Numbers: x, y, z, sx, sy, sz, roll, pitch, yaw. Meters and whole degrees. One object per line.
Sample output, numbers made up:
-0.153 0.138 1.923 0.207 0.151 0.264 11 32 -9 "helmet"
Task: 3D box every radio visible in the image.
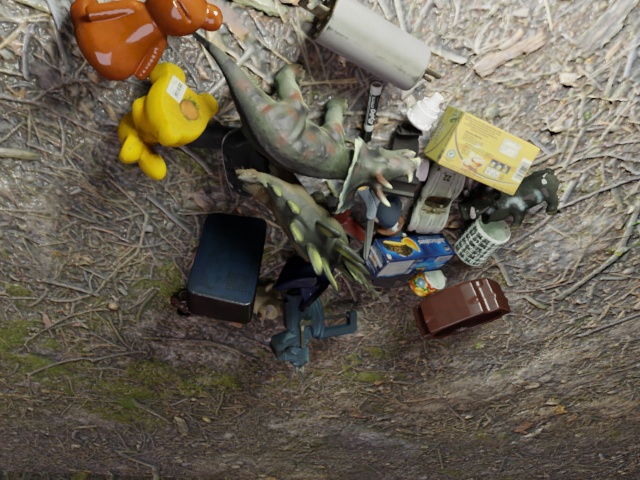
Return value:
-0.186 0.050 1.090 0.131 0.230 0.073 9 135 -5 "radio"

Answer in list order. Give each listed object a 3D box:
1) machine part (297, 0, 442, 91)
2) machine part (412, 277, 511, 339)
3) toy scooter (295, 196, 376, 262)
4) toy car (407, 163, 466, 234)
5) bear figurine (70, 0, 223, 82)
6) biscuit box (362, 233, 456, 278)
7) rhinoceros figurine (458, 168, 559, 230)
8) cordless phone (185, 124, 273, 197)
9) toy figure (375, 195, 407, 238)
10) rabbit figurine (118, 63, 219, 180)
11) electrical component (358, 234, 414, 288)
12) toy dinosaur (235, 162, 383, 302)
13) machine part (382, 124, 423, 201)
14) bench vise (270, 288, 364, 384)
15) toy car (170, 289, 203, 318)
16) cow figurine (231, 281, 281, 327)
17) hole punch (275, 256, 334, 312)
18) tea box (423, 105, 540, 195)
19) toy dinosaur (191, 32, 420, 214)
0.076 -0.290 0.791 0.243 0.079 0.079 20 137 -23 "machine part"
0.339 0.165 1.288 0.201 0.087 0.201 -26 157 24 "machine part"
0.037 -0.008 1.138 0.135 0.075 0.183 19 133 -19 "toy scooter"
0.228 -0.078 1.064 0.073 0.056 0.201 5 140 -6 "toy car"
-0.244 -0.314 0.756 0.196 0.132 0.120 -33 135 9 "bear figurine"
0.191 0.031 1.135 0.202 0.063 0.059 -5 144 -35 "biscuit box"
0.369 -0.078 1.050 0.190 0.073 0.112 -18 139 21 "rhinoceros figurine"
-0.171 -0.149 0.979 0.184 0.089 0.146 9 142 8 "cordless phone"
0.145 -0.042 1.110 0.064 0.058 0.154 -1 146 12 "toy figure"
-0.270 -0.182 0.889 0.173 0.162 0.121 -6 156 36 "rabbit figurine"
0.154 0.051 1.223 0.134 0.058 0.115 16 140 -18 "electrical component"
-0.002 -0.003 0.970 0.105 0.199 0.470 -40 145 9 "toy dinosaur"
0.148 -0.140 0.968 0.084 0.039 0.138 18 122 12 "machine part"
-0.003 0.224 1.350 0.241 0.223 0.129 -6 -178 -19 "bench vise"
-0.283 0.175 1.381 0.202 0.053 0.089 7 143 -10 "toy car"
-0.188 0.140 1.301 0.195 0.127 0.085 23 137 -4 "cow figurine"
-0.031 0.080 1.210 0.092 0.142 0.116 40 122 -9 "hole punch"
0.281 -0.154 0.937 0.169 0.068 0.098 21 107 -21 "tea box"
-0.038 -0.167 0.852 0.404 0.192 0.131 21 134 -25 "toy dinosaur"
